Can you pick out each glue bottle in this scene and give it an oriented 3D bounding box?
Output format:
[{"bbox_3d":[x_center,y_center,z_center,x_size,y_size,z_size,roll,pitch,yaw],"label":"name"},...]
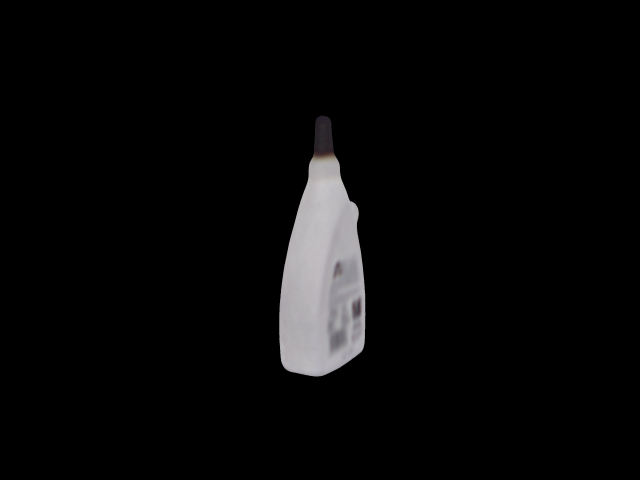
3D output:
[{"bbox_3d":[0.004,0.001,0.400,0.037,0.173,0.078,4,7,30],"label":"glue bottle"}]
